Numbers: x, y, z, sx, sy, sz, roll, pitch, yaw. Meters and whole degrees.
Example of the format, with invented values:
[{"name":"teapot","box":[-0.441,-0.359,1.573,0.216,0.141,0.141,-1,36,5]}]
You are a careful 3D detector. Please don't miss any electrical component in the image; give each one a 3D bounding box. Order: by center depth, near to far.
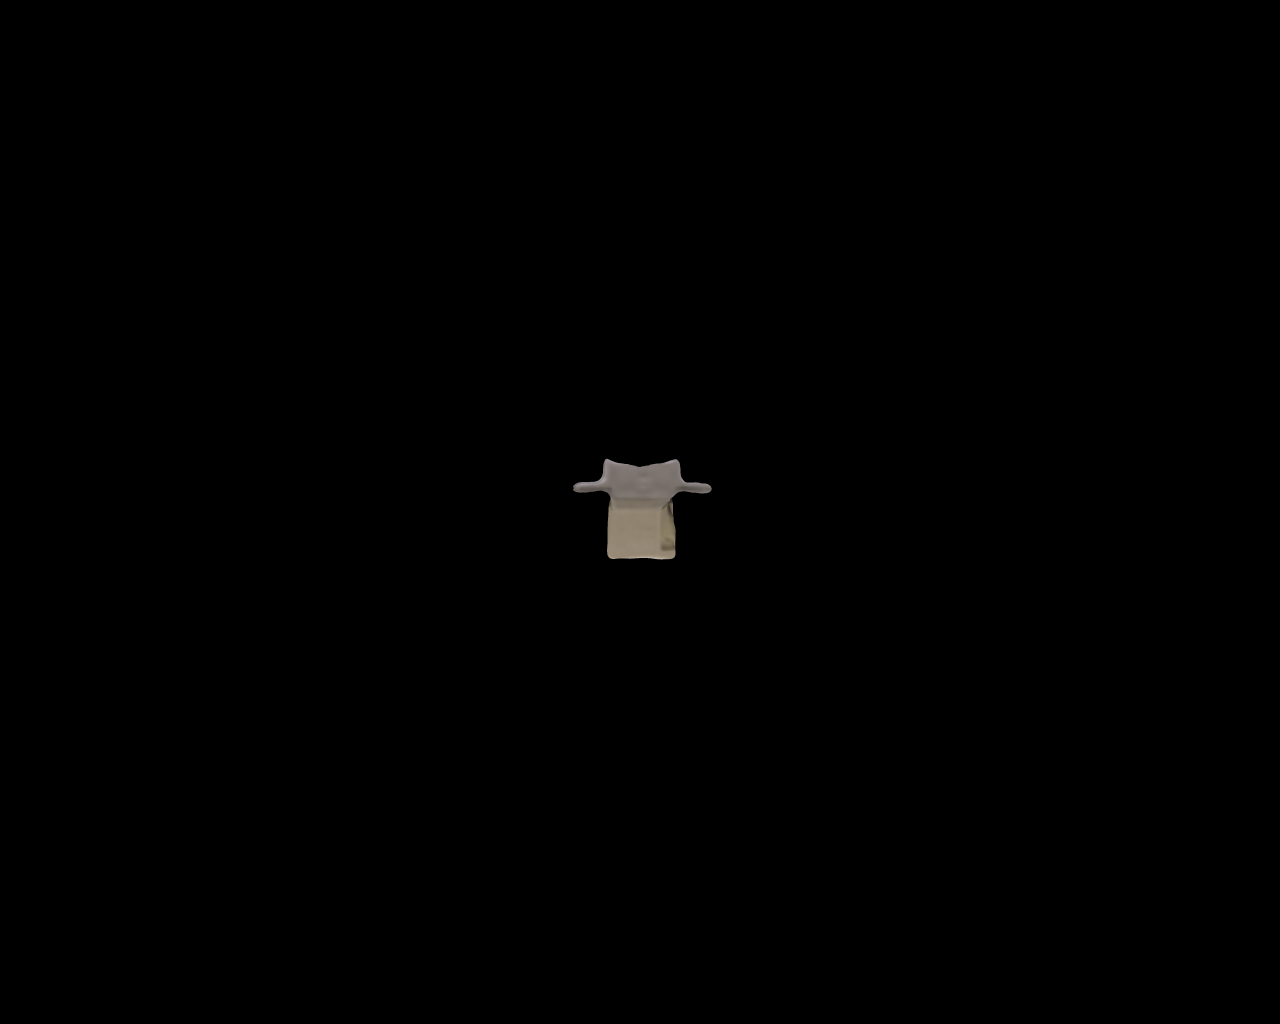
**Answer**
[{"name":"electrical component","box":[0.001,-0.003,0.650,0.081,0.063,0.042,0,4,-2]}]
